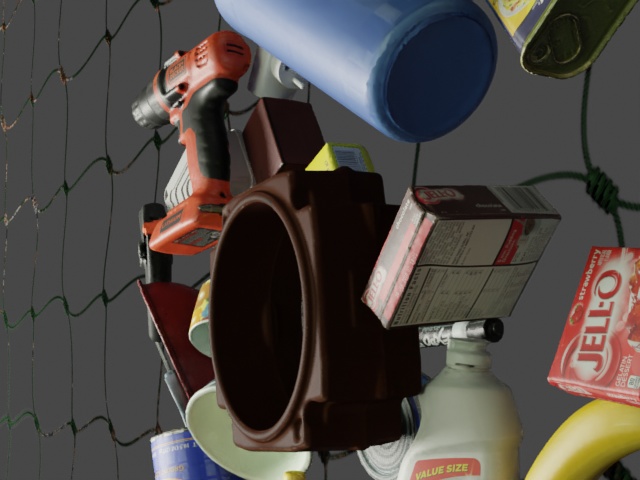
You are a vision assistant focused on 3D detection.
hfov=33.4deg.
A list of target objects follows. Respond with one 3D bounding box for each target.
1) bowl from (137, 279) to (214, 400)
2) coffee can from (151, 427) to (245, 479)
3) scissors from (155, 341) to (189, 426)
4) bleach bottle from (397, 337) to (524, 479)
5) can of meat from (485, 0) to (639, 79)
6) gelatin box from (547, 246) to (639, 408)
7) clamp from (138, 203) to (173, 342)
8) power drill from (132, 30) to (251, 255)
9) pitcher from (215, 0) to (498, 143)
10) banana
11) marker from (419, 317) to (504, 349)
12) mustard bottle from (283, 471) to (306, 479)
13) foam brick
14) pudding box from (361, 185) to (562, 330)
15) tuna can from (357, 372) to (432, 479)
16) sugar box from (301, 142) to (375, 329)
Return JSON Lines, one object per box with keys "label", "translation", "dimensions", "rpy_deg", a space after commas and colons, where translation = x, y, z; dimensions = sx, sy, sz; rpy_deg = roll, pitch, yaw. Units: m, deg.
{"label": "bowl", "translation": [-0.128, 0.103, 1.077], "dimensions": [0.162, 0.055, 0.162], "rpy_deg": [156, 90, -82]}
{"label": "coffee can", "translation": [-0.104, 0.254, 1.022], "dimensions": [0.103, 0.102, 0.140], "rpy_deg": [-34, 60, 54]}
{"label": "scissors", "translation": [-0.165, 0.148, 1.180], "dimensions": [0.096, 0.016, 0.202], "rpy_deg": [76, 166, -45]}
{"label": "bleach bottle", "translation": [0.087, 0.192, 0.735], "dimensions": [0.103, 0.067, 0.251], "rpy_deg": [5, 92, 39]}
{"label": "can of meat", "translation": [0.149, -0.166, 0.662], "dimensions": [0.102, 0.057, 0.084], "rpy_deg": [-60, 39, 38]}
{"label": "gelatin box", "translation": [0.175, 0.049, 0.606], "dimensions": [0.073, 0.030, 0.089], "rpy_deg": [2, 67, 60]}
{"label": "clamp", "translation": [-0.183, 0.007, 1.181], "dimensions": [0.210, 0.036, 0.164], "rpy_deg": [111, 152, -66]}
{"label": "power drill", "translation": [-0.127, -0.085, 1.007], "dimensions": [0.185, 0.057, 0.187], "rpy_deg": [-24, 65, 52]}
{"label": "pitcher", "translation": [0.019, -0.178, 0.803], "dimensions": [0.243, 0.149, 0.145], "rpy_deg": [46, 125, 46]}
{"label": "banana", "translation": [0.158, 0.151, 0.651], "dimensions": [0.198, 0.037, 0.070], "rpy_deg": [-61, 38, 38]}
{"label": "marker", "translation": [0.092, 0.069, 0.783], "dimensions": [0.121, 0.020, 0.020], "rpy_deg": [-15, 76, 58]}
{"label": "mustard bottle", "translation": [-0.025, 0.298, 0.930], "dimensions": [0.096, 0.058, 0.191], "rpy_deg": [1, 90, 59]}
{"label": "foam brick", "translation": [-0.031, -0.082, 0.965], "dimensions": [0.053, 0.051, 0.078], "rpy_deg": [-53, 45, 46]}
{"label": "pudding box", "translation": [0.092, 0.010, 0.694], "dimensions": [0.039, 0.113, 0.090], "rpy_deg": [54, 133, 42]}
{"label": "tuna can", "translation": [0.061, 0.143, 0.818], "dimensions": [0.086, 0.033, 0.086], "rpy_deg": [-5, 85, 59]}
{"label": "sugar box", "translation": [-0.006, 0.001, 0.926], "dimensions": [0.176, 0.048, 0.093], "rpy_deg": [-46, 50, 47]}
